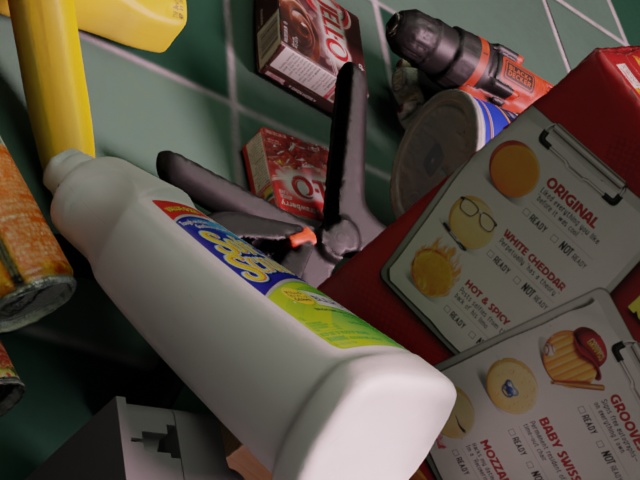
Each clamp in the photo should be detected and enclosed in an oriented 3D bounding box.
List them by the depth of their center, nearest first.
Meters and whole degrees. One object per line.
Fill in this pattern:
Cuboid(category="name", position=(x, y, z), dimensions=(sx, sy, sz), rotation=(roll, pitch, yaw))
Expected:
Cuboid(category="clamp", position=(-0.078, 0.021, 0.610), dimensions=(0.171, 0.039, 0.120), rotation=(-34, 87, -42))
Cuboid(category="clamp", position=(-0.005, 0.001, 0.697), dimensions=(0.164, 0.036, 0.210), rotation=(-22, 91, -27))

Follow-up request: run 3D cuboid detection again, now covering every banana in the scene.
Cuboid(category="banana", position=(-0.157, -0.112, 0.609), dimensions=(0.037, 0.198, 0.069), rotation=(-7, 20, -6))

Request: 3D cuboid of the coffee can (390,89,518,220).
Cuboid(category="coffee can", position=(0.136, -0.037, 0.761), dimensions=(0.140, 0.103, 0.103), rotation=(16, 46, -26))

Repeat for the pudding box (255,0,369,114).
Cuboid(category="pudding box", position=(-0.008, -0.162, 0.875), dimensions=(0.090, 0.039, 0.113), rotation=(26, 41, -28))

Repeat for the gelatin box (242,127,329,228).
Cuboid(category="gelatin box", position=(-0.008, -0.035, 0.763), dimensions=(0.089, 0.030, 0.073), rotation=(15, 49, -37))

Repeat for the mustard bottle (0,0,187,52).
Cuboid(category="mustard bottle", position=(-0.182, -0.180, 0.692), dimensions=(0.191, 0.058, 0.096), rotation=(5, 53, -45))

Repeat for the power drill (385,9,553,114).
Cuboid(category="power drill", position=(0.119, -0.078, 0.859), dimensions=(0.184, 0.057, 0.187), rotation=(23, 67, -26))

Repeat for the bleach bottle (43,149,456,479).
Cuboid(category="bleach bottle", position=(-0.058, 0.023, 0.508), dimensions=(0.251, 0.068, 0.102), rotation=(36, 13, 33))

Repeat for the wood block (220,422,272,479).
Cuboid(category="wood block", position=(0.040, 0.149, 0.590), dimensions=(0.206, 0.091, 0.090), rotation=(40, 35, -12))

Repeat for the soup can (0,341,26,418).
Cuboid(category="soup can", position=(-0.185, 0.038, 0.475), dimensions=(0.068, 0.069, 0.102), rotation=(-13, 67, -51))

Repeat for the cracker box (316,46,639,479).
Cuboid(category="cracker box", position=(0.109, 0.040, 0.497), dimensions=(0.071, 0.214, 0.164), rotation=(-19, 72, -53))
